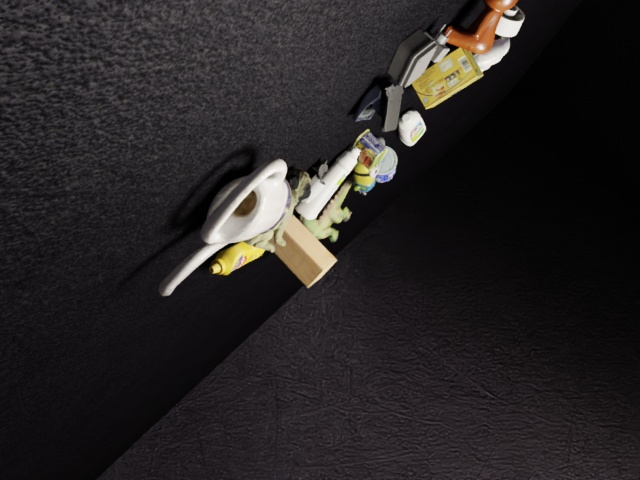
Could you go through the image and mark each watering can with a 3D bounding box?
[{"bbox_3d":[-0.176,-0.032,1.034,0.104,0.344,0.225,45,16,8],"label":"watering can"}]

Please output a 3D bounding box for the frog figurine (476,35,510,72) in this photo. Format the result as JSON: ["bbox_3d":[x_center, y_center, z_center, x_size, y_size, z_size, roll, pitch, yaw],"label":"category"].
[{"bbox_3d":[0.534,-0.589,1.641,0.123,0.140,0.156,17,-30,21],"label":"frog figurine"}]

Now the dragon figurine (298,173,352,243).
[{"bbox_3d":[0.005,-0.087,1.724,0.123,0.409,0.242,29,5,17],"label":"dragon figurine"}]
